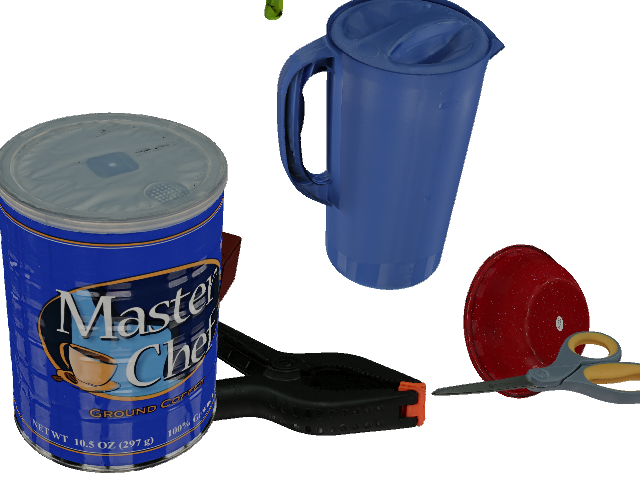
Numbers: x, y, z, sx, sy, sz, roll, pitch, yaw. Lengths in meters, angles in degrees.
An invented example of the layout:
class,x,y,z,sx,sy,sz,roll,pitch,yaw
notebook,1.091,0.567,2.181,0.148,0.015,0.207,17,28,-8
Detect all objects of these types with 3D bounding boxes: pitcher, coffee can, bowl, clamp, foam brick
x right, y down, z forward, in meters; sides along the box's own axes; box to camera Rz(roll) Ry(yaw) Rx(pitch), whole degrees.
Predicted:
class,x,y,z,sx,sy,sz,roll,pitch,yaw
pitcher,0.054,-0.076,0.913,0.149,0.243,0.144,20,42,18
coffee can,-0.098,0.024,0.509,0.103,0.140,0.103,4,32,-3
bowl,0.225,0.084,1.098,0.161,0.162,0.055,0,-1,-34
clamp,-0.027,0.100,0.769,0.210,0.036,0.164,3,19,11
foam brick,-0.123,0.018,1.025,0.078,0.051,0.053,18,34,7

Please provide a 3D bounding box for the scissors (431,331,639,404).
class,x,y,z,sx,sy,sz,roll,pitch,yaw
scissors,0.182,0.104,0.886,0.201,0.016,0.096,4,29,-8

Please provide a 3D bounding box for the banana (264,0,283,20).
class,x,y,z,sx,sy,sz,roll,pitch,yaw
banana,-0.091,-0.190,0.679,0.198,0.069,0.037,19,-34,29
